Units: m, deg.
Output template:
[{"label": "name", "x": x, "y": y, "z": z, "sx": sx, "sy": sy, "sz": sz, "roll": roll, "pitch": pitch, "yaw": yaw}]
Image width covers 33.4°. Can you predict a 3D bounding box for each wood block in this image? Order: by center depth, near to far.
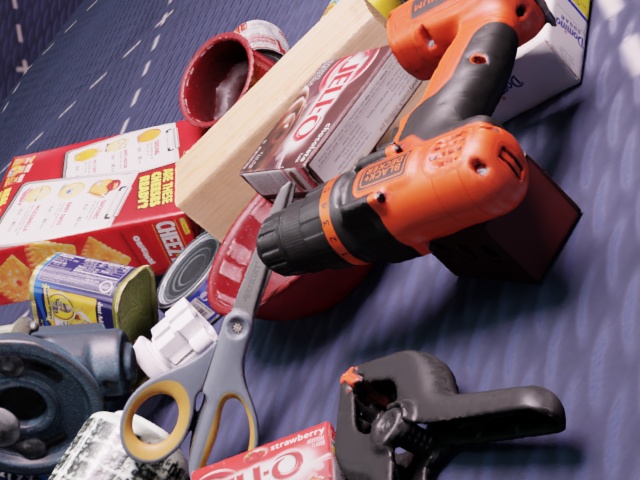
[{"label": "wood block", "x": -0.011, "y": -0.087, "z": 0.841, "sx": 0.206, "sy": 0.090, "sz": 0.090, "roll": -43, "pitch": 24, "yaw": 14}]

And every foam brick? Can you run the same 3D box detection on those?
[{"label": "foam brick", "x": 0.094, "y": -0.013, "z": 0.599, "sx": 0.051, "sy": 0.053, "sz": 0.078, "roll": -56, "pitch": 24, "yaw": -16}]

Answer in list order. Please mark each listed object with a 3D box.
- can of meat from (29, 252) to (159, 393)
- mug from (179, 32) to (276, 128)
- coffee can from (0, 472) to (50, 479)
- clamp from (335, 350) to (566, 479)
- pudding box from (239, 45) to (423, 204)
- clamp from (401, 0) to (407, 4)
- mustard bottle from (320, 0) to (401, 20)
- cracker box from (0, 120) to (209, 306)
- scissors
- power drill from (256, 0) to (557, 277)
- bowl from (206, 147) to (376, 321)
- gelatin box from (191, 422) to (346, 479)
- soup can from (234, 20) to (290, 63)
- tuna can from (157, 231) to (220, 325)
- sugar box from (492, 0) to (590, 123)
[{"label": "can of meat", "x": -0.179, "y": 0.064, "z": 0.852, "sx": 0.084, "sy": 0.102, "sz": 0.057, "roll": 10, "pitch": 31, "yaw": 19}, {"label": "mug", "x": -0.063, "y": -0.128, "z": 0.984, "sx": 0.117, "sy": 0.081, "sz": 0.093, "roll": 42, "pitch": 102, "yaw": 42}, {"label": "coffee can", "x": -0.256, "y": 0.177, "z": 0.853, "sx": 0.103, "sy": 0.102, "sz": 0.140, "roll": -22, "pitch": 35, "yaw": 46}, {"label": "clamp", "x": 0.054, "y": 0.094, "z": 0.528, "sx": 0.120, "sy": 0.039, "sz": 0.171, "roll": -45, "pitch": 24, "yaw": 7}, {"label": "pudding box", "x": 0.007, "y": -0.077, "z": 0.720, "sx": 0.113, "sy": 0.039, "sz": 0.090, "roll": -56, "pitch": 25, "yaw": -19}, {"label": "clamp", "x": 0.055, "y": -0.222, "z": 0.864, "sx": 0.036, "sy": 0.164, "sz": 0.209, "roll": -56, "pitch": -5, "yaw": 25}, {"label": "mustard bottle", "x": 0.033, "y": -0.192, "z": 0.959, "sx": 0.096, "sy": 0.058, "sz": 0.191, "roll": -19, "pitch": 38, "yaw": 49}, {"label": "cracker box", "x": -0.203, "y": -0.028, "z": 1.006, "sx": 0.214, "sy": 0.072, "sz": 0.164, "roll": -10, "pitch": 36, "yaw": 11}, {"label": "scissors", "x": -0.071, "y": 0.060, "z": 0.663, "sx": 0.016, "sy": 0.096, "sz": 0.202, "roll": 55, "pitch": -140, "yaw": -87}, {"label": "power drill", "x": 0.052, "y": -0.066, "z": 0.615, "sx": 0.185, "sy": 0.057, "sz": 0.187, "roll": -17, "pitch": 41, "yaw": 43}, {"label": "bowl", "x": -0.005, "y": 0.001, "z": 0.743, "sx": 0.162, "sy": 0.055, "sz": 0.162, "roll": -38, "pitch": 26, "yaw": 22}, {"label": "gelatin box", "x": -0.029, "y": 0.144, "z": 0.574, "sx": 0.089, "sy": 0.030, "sz": 0.073, "roll": -22, "pitch": 30, "yaw": 12}, {"label": "soup can", "x": -0.061, "y": -0.179, "z": 1.088, "sx": 0.068, "sy": 0.068, "sz": 0.102, "roll": -42, "pitch": 24, "yaw": 15}, {"label": "tuna can", "x": -0.096, "y": 0.032, "z": 0.878, "sx": 0.086, "sy": 0.033, "sz": 0.086, "roll": -38, "pitch": 26, "yaw": 23}, {"label": "sugar box", "x": 0.140, "y": -0.159, "z": 0.746, "sx": 0.094, "sy": 0.048, "sz": 0.176, "roll": -27, "pitch": 31, "yaw": 39}]
